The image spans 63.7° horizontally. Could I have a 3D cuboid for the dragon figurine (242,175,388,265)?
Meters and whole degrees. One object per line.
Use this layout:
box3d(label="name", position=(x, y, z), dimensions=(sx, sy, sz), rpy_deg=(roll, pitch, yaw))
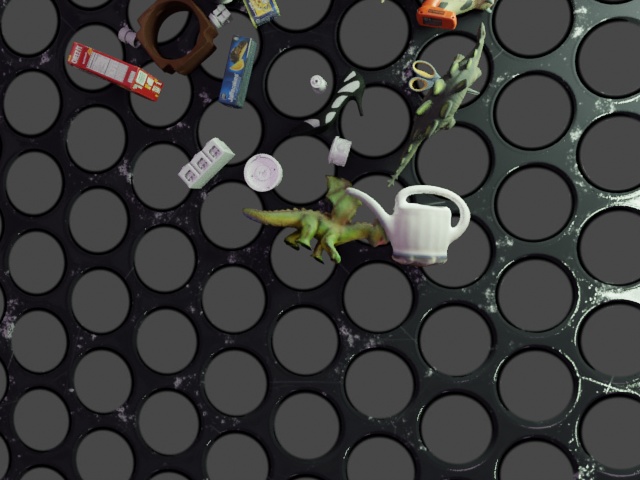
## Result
box3d(label="dragon figurine", position=(0.005, -0.075, 1.483), dimensions=(0.411, 0.121, 0.245), rpy_deg=(30, 79, 5))

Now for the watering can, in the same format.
box3d(label="watering can", position=(0.237, -0.041, 1.421), dimensions=(0.348, 0.104, 0.224), rpy_deg=(4, 92, -1))

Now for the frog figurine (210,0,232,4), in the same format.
box3d(label="frog figurine", position=(-0.258, -0.747, 1.490), dimensions=(0.138, 0.161, 0.121), rpy_deg=(17, 118, 47))
